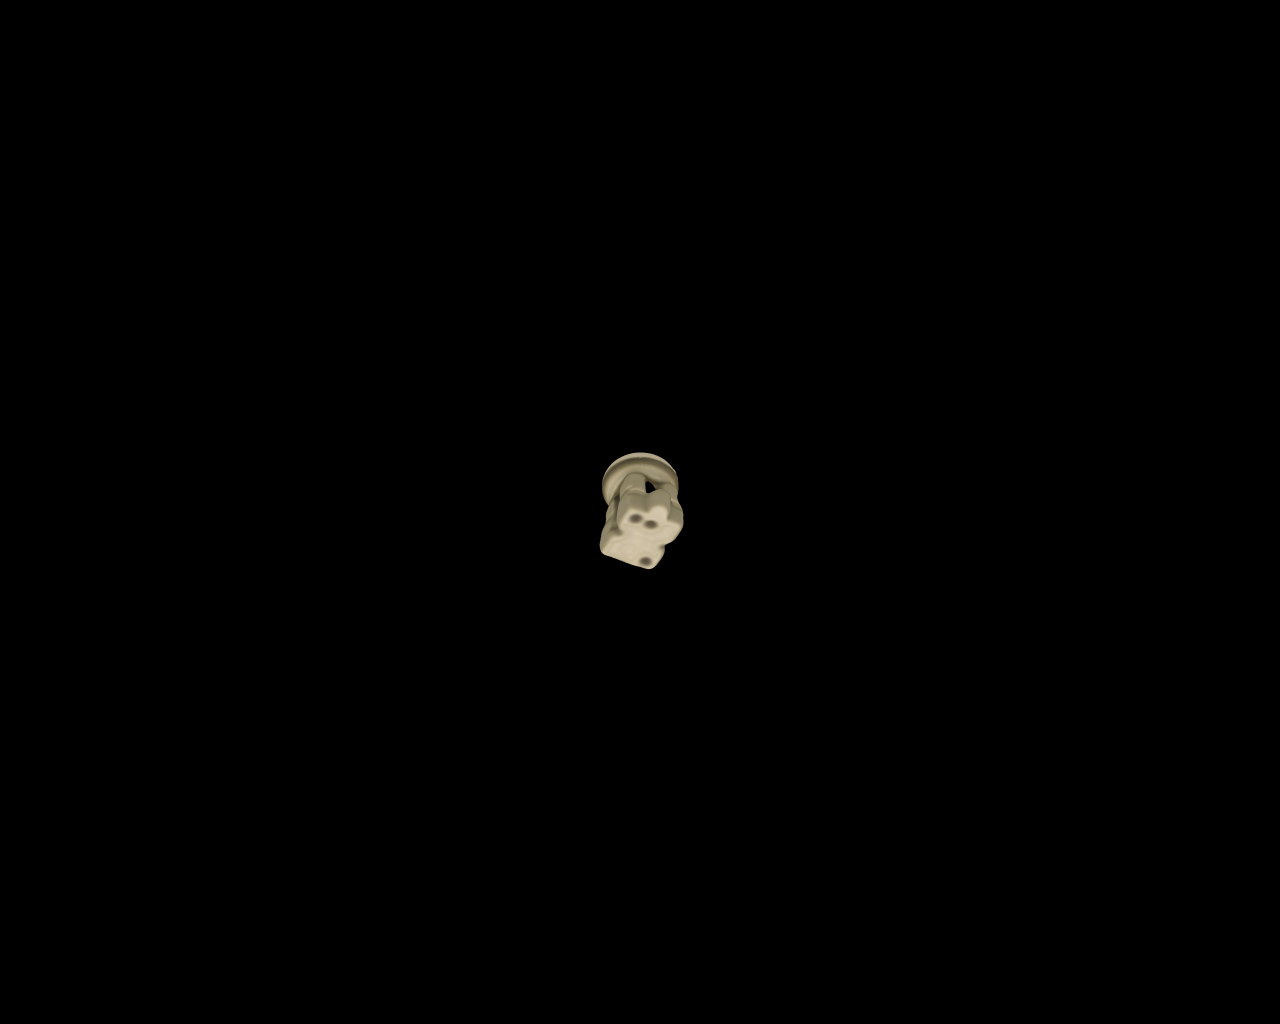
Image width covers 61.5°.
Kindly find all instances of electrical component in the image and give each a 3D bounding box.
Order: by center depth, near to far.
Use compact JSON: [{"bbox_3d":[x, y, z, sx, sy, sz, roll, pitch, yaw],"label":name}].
[{"bbox_3d":[0.001,-0.003,0.650,0.048,0.055,0.066,20,-50,-17],"label":"electrical component"}]
